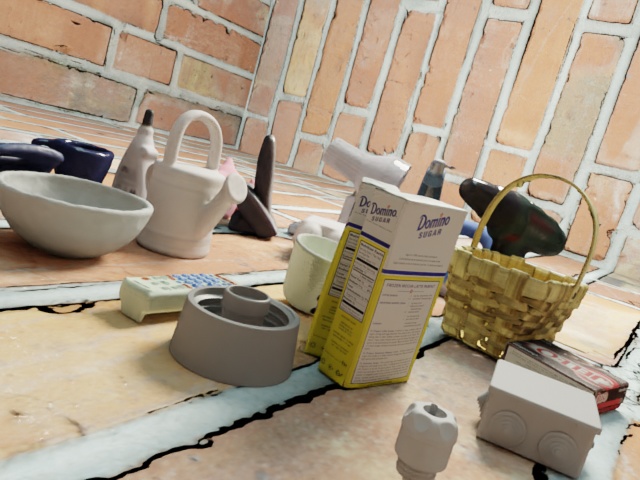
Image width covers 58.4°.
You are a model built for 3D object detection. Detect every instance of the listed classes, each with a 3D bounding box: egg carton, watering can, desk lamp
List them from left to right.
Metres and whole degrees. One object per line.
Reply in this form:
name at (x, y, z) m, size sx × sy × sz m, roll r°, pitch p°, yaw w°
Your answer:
watering can at (-0.173, -0.078, 0.783) m, size 0.172 × 0.194 × 0.101 m, roll 18°, pitch 10°, yaw 11°
egg carton at (0.009, 0.004, 0.987) m, size 0.107 × 0.069 × 0.150 m, roll 16°, pitch 10°, yaw 4°
desk lamp at (0.063, -0.089, 1.167) m, size 0.203 × 0.213 × 0.118 m, roll 18°, pitch 10°, yaw 10°

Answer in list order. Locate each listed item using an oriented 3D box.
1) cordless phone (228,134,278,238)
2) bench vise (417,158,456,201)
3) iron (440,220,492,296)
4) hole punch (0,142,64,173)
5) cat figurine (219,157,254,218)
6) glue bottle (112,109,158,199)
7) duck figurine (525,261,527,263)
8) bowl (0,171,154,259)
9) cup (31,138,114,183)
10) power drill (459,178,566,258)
cordless phone at (-0.105, -0.105, 1.073) m, size 0.094 × 0.185 × 0.147 m, roll 14°, pitch 10°, yaw -12°
bench vise at (0.139, -0.019, 0.878) m, size 0.121 × 0.220 × 0.207 m, roll 14°, pitch 10°, yaw -9°
iron at (0.232, 0.021, 1.031) m, size 0.257 × 0.141 × 0.119 m, roll 22°, pitch 11°, yaw 31°
hole punch at (-0.427, -0.097, 0.788) m, size 0.100 × 0.091 × 0.109 m, roll 21°, pitch 11°, yaw 30°
cat figurine at (-0.178, -0.105, 1.156) m, size 0.067 × 0.118 × 0.128 m, roll 23°, pitch 12°, yaw 36°
glue bottle at (-0.292, -0.126, 0.927) m, size 0.077 × 0.173 × 0.037 m, roll 22°, pitch 11°, yaw 31°
duck figurine at (0.376, 0.078, 1.107) m, size 0.077 × 0.086 × 0.104 m, roll 14°, pitch 10°, yaw -10°
bowl at (-0.281, -0.022, 0.650) m, size 0.167 × 0.075 × 0.167 m, roll 15°, pitch 10°, yaw -2°
cup at (-0.386, -0.104, 0.883) m, size 0.118 × 0.095 × 0.091 m, roll 11°, pitch 11°, yaw -28°
power drill at (0.276, 0.025, 0.883) m, size 0.230 × 0.208 × 0.075 m, roll 10°, pitch 11°, yaw -32°
